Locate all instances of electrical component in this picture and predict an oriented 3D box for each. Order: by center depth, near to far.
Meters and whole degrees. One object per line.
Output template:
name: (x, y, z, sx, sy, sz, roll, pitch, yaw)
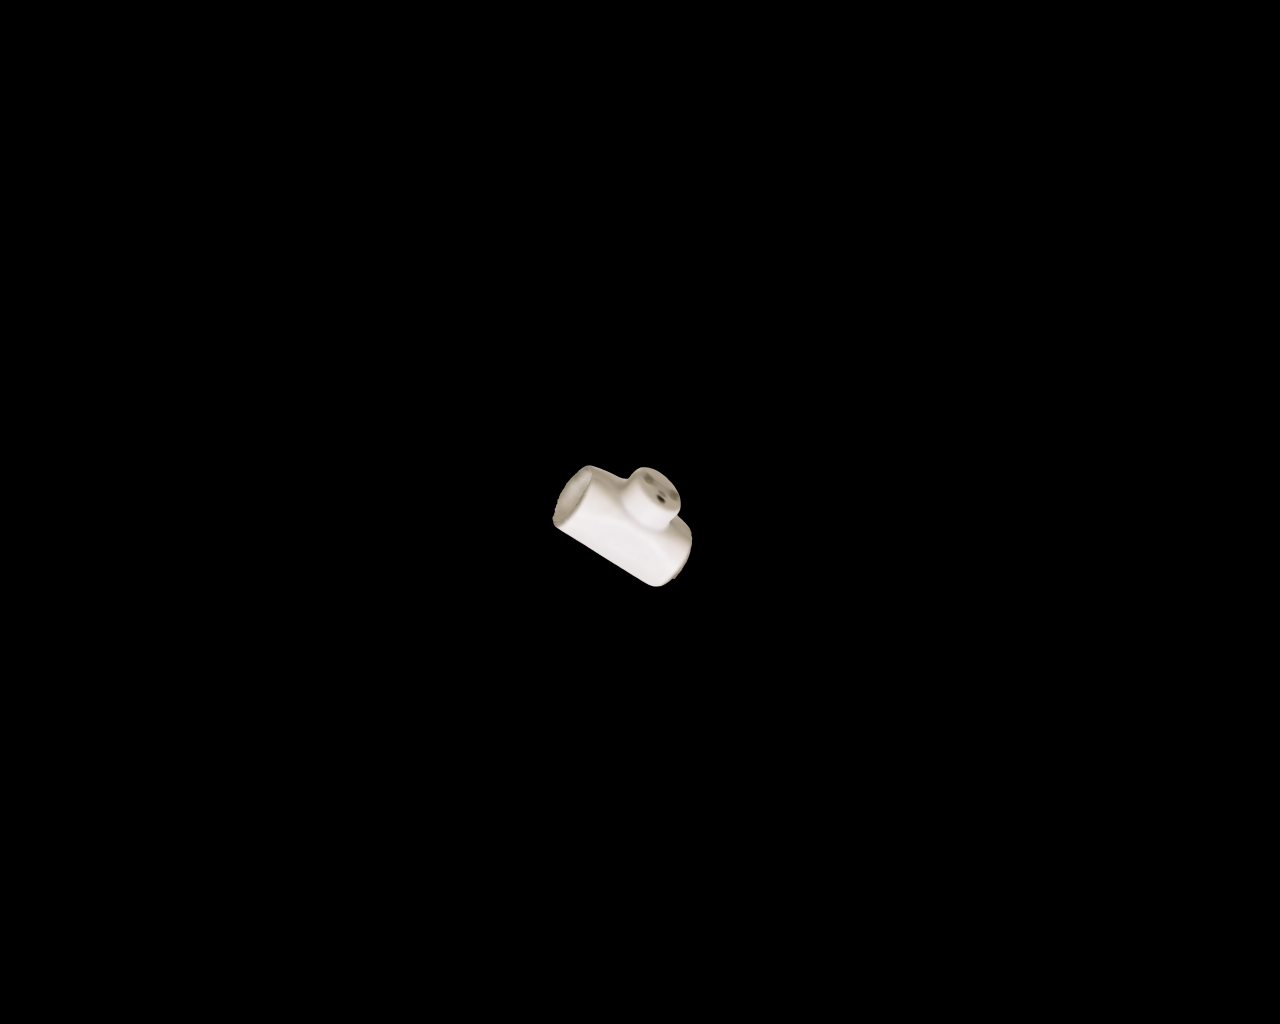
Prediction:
electrical component: (0.001, -0.003, 0.650, 0.077, 0.079, 0.044, 33, 29, -21)
